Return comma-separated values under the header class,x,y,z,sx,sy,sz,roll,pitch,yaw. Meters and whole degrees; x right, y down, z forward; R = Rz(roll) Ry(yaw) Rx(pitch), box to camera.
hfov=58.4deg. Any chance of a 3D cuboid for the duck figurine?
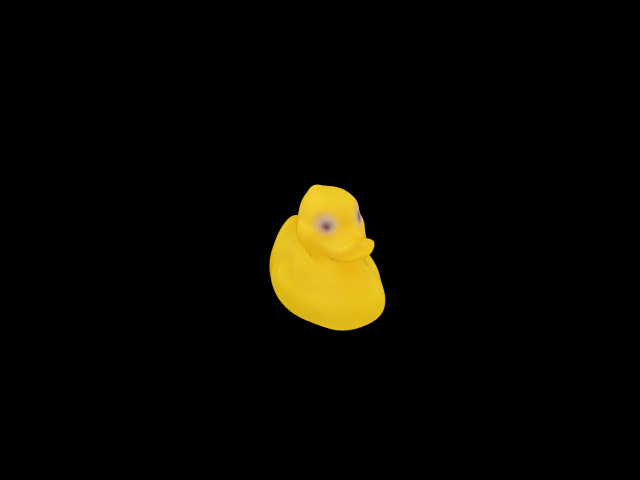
class,x,y,z,sx,sy,sz,roll,pitch,yaw
duck figurine,0.004,0.001,0.400,0.078,0.086,0.104,-18,35,-26
